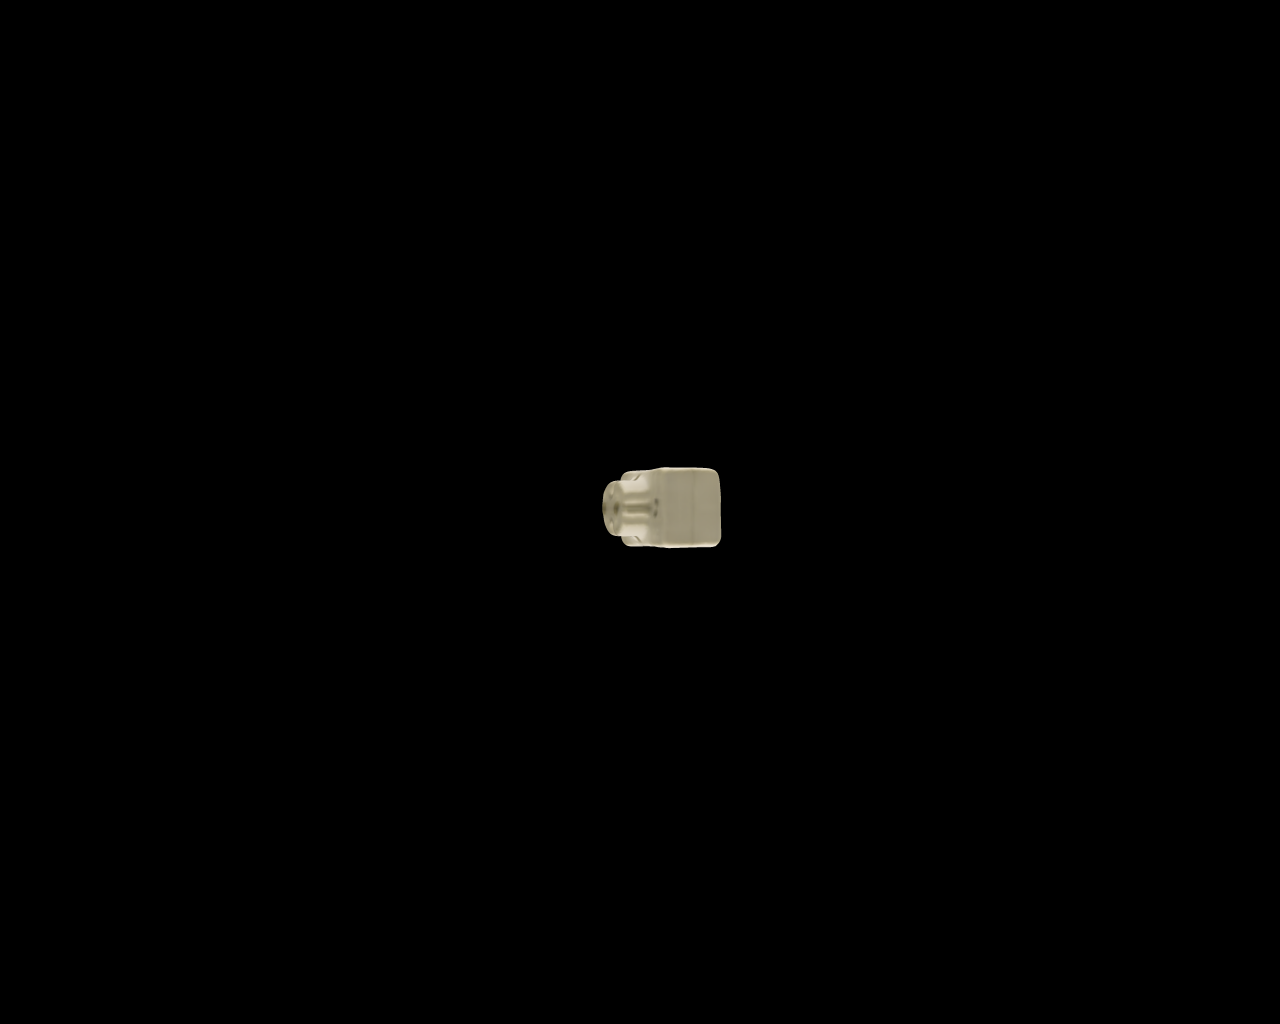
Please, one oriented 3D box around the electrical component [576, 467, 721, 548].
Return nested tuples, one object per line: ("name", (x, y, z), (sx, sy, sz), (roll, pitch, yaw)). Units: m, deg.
("electrical component", (0.001, -0.003, 0.650), (0.077, 0.047, 0.065), (0, 0, -24))
